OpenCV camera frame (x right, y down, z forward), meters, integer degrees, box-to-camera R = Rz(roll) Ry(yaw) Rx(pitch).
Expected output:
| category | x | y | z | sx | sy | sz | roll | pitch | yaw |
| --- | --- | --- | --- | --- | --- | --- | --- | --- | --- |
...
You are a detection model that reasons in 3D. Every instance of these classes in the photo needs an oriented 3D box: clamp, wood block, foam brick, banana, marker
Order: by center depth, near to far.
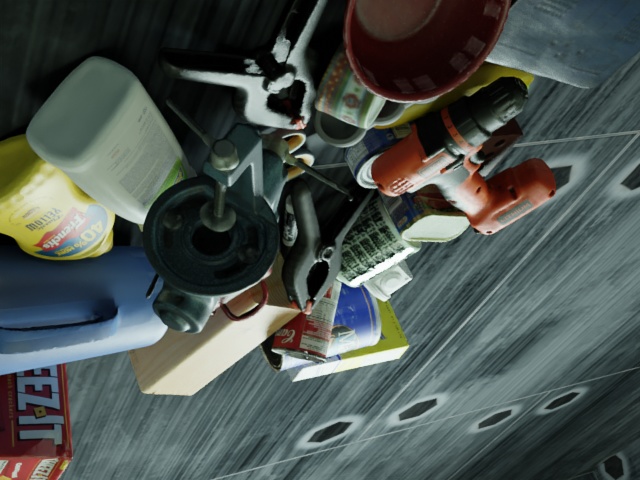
| category | x | y | z | sx | sy | sz | roll | pitch | yaw |
| --- | --- | --- | --- | --- | --- | --- | --- | --- | --- |
| clamp | -0.052 | -0.149 | 0.937 | 0.164 | 0.036 | 0.210 | -28 | 158 | -7 |
| banana | 0.148 | -0.154 | 1.104 | 0.197 | 0.037 | 0.070 | -14 | 152 | -20 |
| foam brick | 0.178 | -0.113 | 1.191 | 0.052 | 0.051 | 0.078 | -6 | 149 | -34 |
| clamp | -0.008 | 0.001 | 1.194 | 0.120 | 0.039 | 0.171 | 10 | 106 | -41 |
| marker | -0.034 | -0.015 | 1.236 | 0.020 | 0.020 | 0.121 | -17 | 154 | -14 |
| wood block | -0.132 | 0.098 | 1.286 | 0.206 | 0.090 | 0.090 | -38 | 150 | 27 |

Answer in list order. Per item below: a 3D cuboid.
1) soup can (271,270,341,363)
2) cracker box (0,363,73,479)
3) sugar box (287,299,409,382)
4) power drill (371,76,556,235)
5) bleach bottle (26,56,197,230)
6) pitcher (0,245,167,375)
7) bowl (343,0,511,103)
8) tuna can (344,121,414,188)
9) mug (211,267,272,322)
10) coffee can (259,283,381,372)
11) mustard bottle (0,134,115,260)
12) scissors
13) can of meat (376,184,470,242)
| category | x | y | z | sx | sy | sz | roll | pitch | yaw |
| --- | --- | --- | --- | --- | --- | --- | --- | --- | --- |
| soup can | -0.015 | 0.092 | 1.298 | 0.068 | 0.102 | 0.068 | 12 | 169 | 2 |
| cracker box | -0.362 | 0.154 | 1.065 | 0.213 | 0.164 | 0.072 | 8 | 142 | -30 |
| sugar box | 0.027 | 0.133 | 1.486 | 0.175 | 0.093 | 0.048 | -8 | 149 | -31 |
| power drill | 0.172 | -0.084 | 1.124 | 0.185 | 0.057 | 0.187 | -32 | 141 | 27 |
| bleach bottle | -0.168 | -0.059 | 0.959 | 0.102 | 0.068 | 0.251 | -54 | 160 | -13 |
| pitcher | -0.265 | 0.068 | 1.056 | 0.242 | 0.149 | 0.145 | -4 | 148 | -43 |
| bowl | 0.080 | -0.199 | 0.899 | 0.161 | 0.055 | 0.162 | -15 | 128 | -21 |
| tuna can | 0.072 | -0.094 | 1.158 | 0.086 | 0.034 | 0.086 | -19 | 154 | -10 |
| mug | -0.100 | 0.032 | 1.164 | 0.081 | 0.117 | 0.093 | -31 | 173 | 4 |
| coffee can | -0.005 | 0.105 | 1.392 | 0.140 | 0.103 | 0.103 | -14 | 153 | -20 |
| mustard bottle | -0.245 | -0.026 | 0.986 | 0.096 | 0.058 | 0.191 | -33 | 154 | 5 |
| scissors | -0.088 | -0.055 | 1.115 | 0.202 | 0.016 | 0.096 | -35 | 153 | 21 |
| can of meat | 0.119 | -0.046 | 1.230 | 0.101 | 0.084 | 0.058 | 1 | 144 | -42 |
